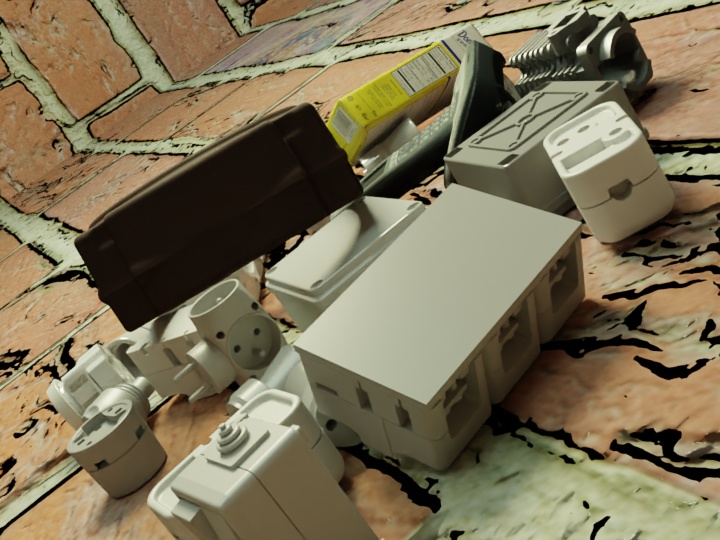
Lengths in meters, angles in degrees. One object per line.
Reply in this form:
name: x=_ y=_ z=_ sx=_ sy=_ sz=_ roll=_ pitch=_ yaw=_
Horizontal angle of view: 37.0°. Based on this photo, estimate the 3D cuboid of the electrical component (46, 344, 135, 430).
electrical component: x=-0.220 y=0.100 z=0.887 sx=0.057 sy=0.058 sz=0.078 roll=-41 pitch=-5 yaw=-7

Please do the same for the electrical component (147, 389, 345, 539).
electrical component: x=-0.059 y=0.119 z=0.589 sx=0.095 sy=0.059 sz=0.054 roll=-42 pitch=21 yaw=-22

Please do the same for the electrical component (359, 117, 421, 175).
electrical component: x=0.032 y=-0.109 z=1.023 sx=0.065 sy=0.044 sz=0.044 roll=-36 pitch=19 yaw=6

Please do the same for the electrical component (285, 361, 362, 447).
electrical component: x=-0.016 y=0.078 z=0.643 sx=0.045 sy=0.045 sz=0.055 roll=-37 pitch=20 yaw=-11

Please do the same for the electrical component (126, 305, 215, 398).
electrical component: x=-0.126 y=0.062 z=0.836 sx=0.089 sy=0.055 sz=0.050 roll=-19 pitch=24 yaw=37

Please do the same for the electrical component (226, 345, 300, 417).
electrical component: x=-0.052 y=0.082 z=0.690 sx=0.055 sy=0.045 sz=0.045 roll=-43 pitch=21 yaw=-24

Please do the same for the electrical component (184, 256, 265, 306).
electrical component: x=-0.133 y=-0.020 z=0.996 sx=0.062 sy=0.089 sz=0.150 roll=-30 pitch=19 yaw=10

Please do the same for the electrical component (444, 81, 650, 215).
electrical component: x=0.134 y=-0.087 z=0.784 sx=0.109 sy=0.056 sz=0.109 roll=-37 pitch=19 yaw=-11

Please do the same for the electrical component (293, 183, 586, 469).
electrical component: x=0.049 y=0.029 z=0.597 sx=0.089 sy=0.061 sz=0.150 roll=21 pitch=52 yaw=34

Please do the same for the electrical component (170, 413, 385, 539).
electrical component: x=-0.046 y=0.116 z=0.520 sx=0.061 sy=0.096 sz=0.062 roll=-43 pitch=21 yaw=-25

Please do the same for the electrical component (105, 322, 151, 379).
electrical component: x=-0.198 y=0.067 z=0.965 sx=0.044 sy=0.044 sz=0.065 roll=-26 pitch=16 yaw=19

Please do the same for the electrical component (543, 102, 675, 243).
electrical component: x=0.157 y=-0.059 z=0.675 sx=0.054 sy=0.059 sz=0.095 roll=-29 pitch=20 yaw=12

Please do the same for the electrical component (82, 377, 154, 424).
electrical component: x=-0.184 y=0.109 z=0.838 sx=0.043 sy=0.043 sz=0.062 roll=-18 pitch=23 yaw=37

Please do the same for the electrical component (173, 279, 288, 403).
electrical component: x=-0.096 y=0.061 z=0.762 sx=0.079 sy=0.077 sz=0.044 roll=-41 pitch=21 yaw=-20

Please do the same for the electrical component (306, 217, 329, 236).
electrical component: x=-0.026 y=-0.062 z=0.997 sx=0.066 sy=0.048 sz=0.055 roll=-20 pitch=31 yaw=33

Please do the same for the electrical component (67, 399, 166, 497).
electrical component: x=-0.172 y=0.128 z=0.766 sx=0.055 sy=0.047 sz=0.055 roll=-29 pitch=20 yaw=12

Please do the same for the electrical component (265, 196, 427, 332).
electrical component: x=0.000 y=0.000 z=0.787 sx=0.109 sy=0.056 sz=0.109 roll=-39 pitch=20 yaw=-16

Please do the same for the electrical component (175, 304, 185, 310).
electrical component: x=-0.197 y=0.012 z=1.061 sx=0.096 sy=0.061 sz=0.061 roll=-31 pitch=19 yaw=6
